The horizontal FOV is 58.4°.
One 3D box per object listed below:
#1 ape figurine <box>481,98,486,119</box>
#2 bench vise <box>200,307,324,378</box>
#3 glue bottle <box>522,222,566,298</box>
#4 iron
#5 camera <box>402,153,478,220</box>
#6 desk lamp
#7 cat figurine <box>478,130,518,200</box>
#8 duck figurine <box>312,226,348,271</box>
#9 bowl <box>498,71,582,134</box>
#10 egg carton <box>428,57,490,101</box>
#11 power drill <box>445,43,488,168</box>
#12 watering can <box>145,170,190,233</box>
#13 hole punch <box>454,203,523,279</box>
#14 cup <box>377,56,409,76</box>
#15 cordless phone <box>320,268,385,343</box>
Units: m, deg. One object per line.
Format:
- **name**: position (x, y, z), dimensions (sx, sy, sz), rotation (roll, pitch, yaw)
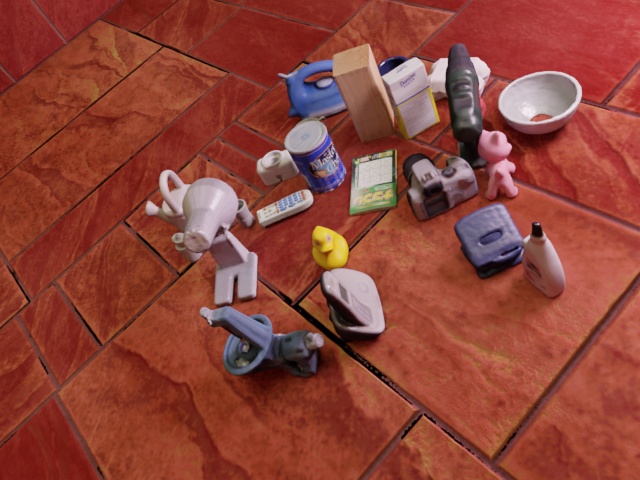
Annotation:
- **ape figurine**: position (0.333, -0.303, 1.299), dimensions (0.077, 0.092, 0.076), rotation (-6, 51, 22)
- **bench vise**: position (-0.106, 0.168, 1.036), dimensions (0.207, 0.220, 0.121), rotation (-22, 47, 9)
- **glue bottle**: position (0.366, 0.024, 0.954), dimensions (0.037, 0.174, 0.078), rotation (-37, 46, -6)
- **iron**: position (0.020, -0.421, 1.517), dimensions (0.258, 0.142, 0.118), rotation (-16, 48, 14)
- **camera**: position (0.236, -0.136, 1.202), dimensions (0.143, 0.101, 0.136), rotation (-26, 46, 5)
- **desk lamp**: position (-0.220, 0.000, 1.236), dimensions (0.117, 0.214, 0.203), rotation (-17, 47, 13)
- **cat figurine**: position (0.355, -0.164, 1.154), dimensions (0.067, 0.118, 0.128), rotation (-10, 50, 19)
- **duck figurine**: position (0.011, 0.004, 1.207), dimensions (0.077, 0.086, 0.104), rotation (-25, 46, 5)
- **bowl**: position (0.470, -0.280, 1.223), dimensions (0.167, 0.075, 0.167), rotation (-14, 48, 16)
- **egg carton**: position (0.330, -0.388, 1.387), dimensions (0.149, 0.070, 0.107), rotation (8, 57, 31)
- **power drill**: position (0.308, -0.265, 1.198), dimensions (0.075, 0.209, 0.229), rotation (-10, 49, 19)
- **watering can**: position (-0.335, -0.083, 1.375), dimensions (0.173, 0.195, 0.100), rotation (-30, 46, 1)
- **hole punch**: position (0.316, 0.000, 1.056), dimensions (0.108, 0.091, 0.101), rotation (-27, 46, 4)
- **cup**: position (0.182, -0.395, 1.448), dimensions (0.117, 0.095, 0.091), rotation (-28, 46, 3)
- **cordless phone**: position (0.046, 0.092, 1.048), dimensions (0.094, 0.186, 0.147), rotation (-21, 47, 9)
